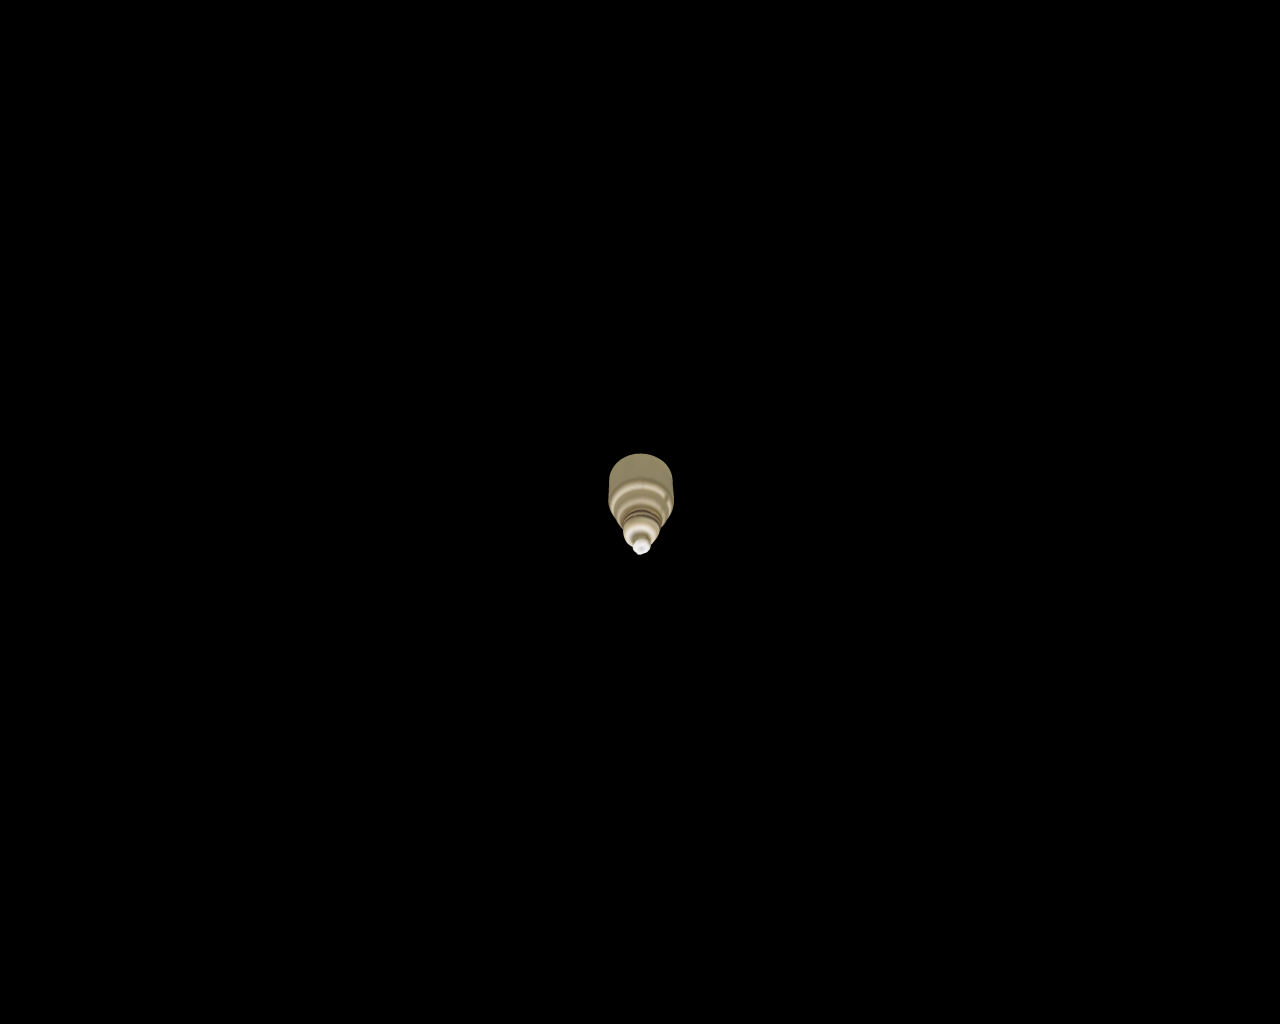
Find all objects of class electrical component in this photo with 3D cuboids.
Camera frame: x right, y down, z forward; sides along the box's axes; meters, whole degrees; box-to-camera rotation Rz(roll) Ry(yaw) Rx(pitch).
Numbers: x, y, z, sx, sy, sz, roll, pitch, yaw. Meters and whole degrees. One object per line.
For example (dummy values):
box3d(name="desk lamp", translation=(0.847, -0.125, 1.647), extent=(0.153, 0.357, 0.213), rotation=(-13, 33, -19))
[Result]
box3d(name="electrical component", translation=(0.001, -0.003, 0.650), extent=(0.040, 0.040, 0.078), rotation=(0, 37, 0))
